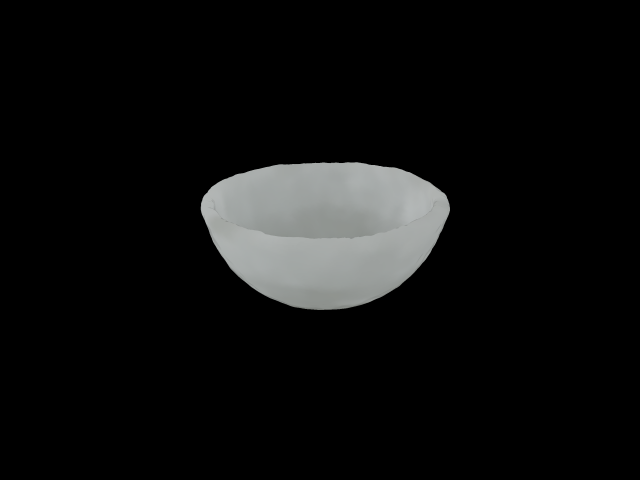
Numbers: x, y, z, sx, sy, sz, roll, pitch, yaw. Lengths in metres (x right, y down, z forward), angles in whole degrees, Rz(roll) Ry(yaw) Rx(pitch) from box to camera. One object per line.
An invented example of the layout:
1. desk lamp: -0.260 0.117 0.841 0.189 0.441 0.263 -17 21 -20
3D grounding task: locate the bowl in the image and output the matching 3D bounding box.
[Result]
1. bowl: 0.004 0.001 0.400 0.167 0.075 0.167 0 23 0
